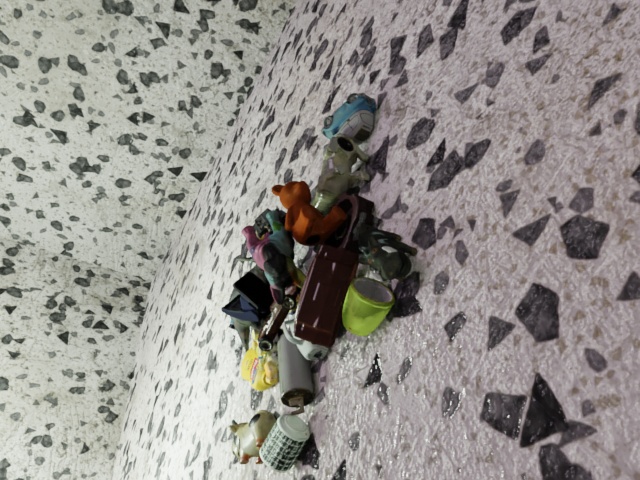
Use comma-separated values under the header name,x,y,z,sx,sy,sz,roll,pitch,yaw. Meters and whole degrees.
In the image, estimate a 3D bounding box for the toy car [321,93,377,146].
name,x,y,z,sx,sy,sz,roll,pitch,yaw
toy car,0.090,-0.304,1.427,0.161,0.109,0.103,-43,55,26

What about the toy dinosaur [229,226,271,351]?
name,x,y,z,sx,sy,sz,roll,pitch,yaw
toy dinosaur,-0.185,0.157,1.501,0.404,0.192,0.131,-62,21,10

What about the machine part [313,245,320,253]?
name,x,y,z,sx,sy,sz,roll,pitch,yaw
machine part,-0.003,-0.004,1.439,0.139,0.039,0.084,36,109,65

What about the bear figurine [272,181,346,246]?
name,x,y,z,sx,sy,sz,roll,pitch,yaw
bear figurine,-0.034,-0.086,1.297,0.132,0.120,0.196,-56,41,45

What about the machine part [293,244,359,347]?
name,x,y,z,sx,sy,sz,roll,pitch,yaw
machine part,0.014,0.117,1.127,0.201,0.087,0.201,49,-122,-79

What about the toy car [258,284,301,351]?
name,x,y,z,sx,sy,sz,roll,pitch,yaw
toy car,-0.102,0.181,1.311,0.202,0.053,0.089,-63,1,26

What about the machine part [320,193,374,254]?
name,x,y,z,sx,sy,sz,roll,pitch,yaw
machine part,0.065,-0.027,1.288,0.179,0.056,0.179,-48,31,42

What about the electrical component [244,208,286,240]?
name,x,y,z,sx,sy,sz,roll,pitch,yaw
electrical component,-0.142,-0.027,1.563,0.134,0.114,0.058,-43,52,4

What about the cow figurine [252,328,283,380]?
name,x,y,z,sx,sy,sz,roll,pitch,yaw
cow figurine,-0.116,0.291,1.384,0.167,0.098,0.068,-124,31,-53

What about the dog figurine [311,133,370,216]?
name,x,y,z,sx,sy,sz,roll,pitch,yaw
dog figurine,0.028,-0.161,1.398,0.190,0.121,0.172,-46,32,44

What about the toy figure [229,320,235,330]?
name,x,y,z,sx,sy,sz,roll,pitch,yaw
toy figure,-0.230,0.203,1.694,0.180,0.082,0.089,-67,16,-13

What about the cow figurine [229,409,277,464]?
name,x,y,z,sx,sy,sz,roll,pitch,yaw
cow figurine,-0.167,0.483,1.328,0.195,0.085,0.127,-53,34,38

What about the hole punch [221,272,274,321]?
name,x,y,z,sx,sy,sz,roll,pitch,yaw
hole punch,-0.177,0.159,1.376,0.092,0.116,0.142,-55,-7,19

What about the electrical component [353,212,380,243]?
name,x,y,z,sx,sy,sz,roll,pitch,yaw
electrical component,0.102,-0.010,1.179,0.021,0.063,0.094,-13,60,63

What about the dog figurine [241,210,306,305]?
name,x,y,z,sx,sy,sz,roll,pitch,yaw
dog figurine,-0.097,0.054,1.286,0.108,0.191,0.219,-27,61,0

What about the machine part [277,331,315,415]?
name,x,y,z,sx,sy,sz,roll,pitch,yaw
machine part,-0.058,0.299,1.255,0.079,0.079,0.243,-55,27,29

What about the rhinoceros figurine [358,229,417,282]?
name,x,y,z,sx,sy,sz,roll,pitch,yaw
rhinoceros figurine,0.125,0.025,1.044,0.073,0.112,0.190,-61,16,12

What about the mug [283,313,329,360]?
name,x,y,z,sx,sy,sz,roll,pitch,yaw
mug,-0.028,0.218,1.230,0.080,0.109,0.107,-54,41,27
